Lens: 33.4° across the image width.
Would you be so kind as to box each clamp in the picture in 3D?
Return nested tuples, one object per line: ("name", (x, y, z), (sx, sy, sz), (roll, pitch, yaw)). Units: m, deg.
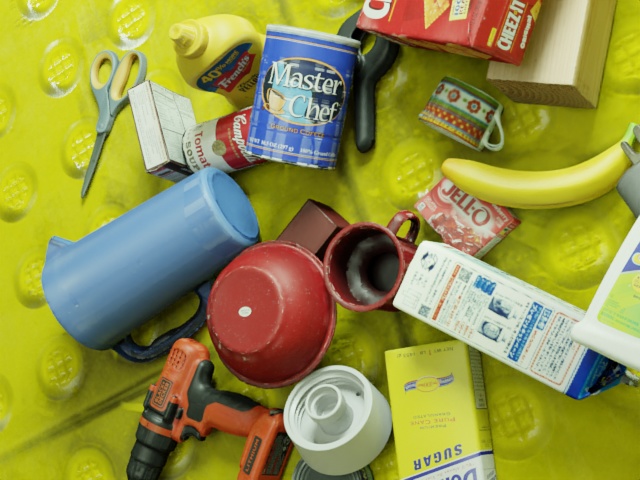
("clamp", (0.046, -0.185, 1.191), (0.120, 0.039, 0.172), (39, 108, 22))

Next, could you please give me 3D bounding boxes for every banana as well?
("banana", (0.221, -0.063, 1.056), (0.198, 0.037, 0.069), (-10, 66, 12))

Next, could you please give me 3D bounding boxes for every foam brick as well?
("foam brick", (-0.008, 0.001, 1.180), (0.051, 0.052, 0.078), (46, 104, 27))

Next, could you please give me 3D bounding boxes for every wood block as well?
("wood block", (0.239, -0.244, 1.060), (0.091, 0.090, 0.206), (9, 85, 31))

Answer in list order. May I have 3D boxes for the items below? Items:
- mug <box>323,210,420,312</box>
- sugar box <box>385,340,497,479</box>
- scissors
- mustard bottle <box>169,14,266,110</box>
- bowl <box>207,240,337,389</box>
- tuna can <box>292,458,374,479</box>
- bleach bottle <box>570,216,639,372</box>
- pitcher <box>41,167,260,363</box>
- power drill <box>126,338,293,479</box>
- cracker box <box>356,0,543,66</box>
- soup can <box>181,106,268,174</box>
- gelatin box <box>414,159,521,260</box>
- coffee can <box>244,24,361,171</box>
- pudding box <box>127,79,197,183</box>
("mug", (0.068, 0.022, 1.116), (0.093, 0.081, 0.117), (31, 98, 30))
("sugar box", (0.123, 0.194, 1.076), (0.093, 0.048, 0.176), (-13, 74, 27))
("scissors", (-0.290, -0.162, 1.392), (0.096, 0.016, 0.202), (35, 99, 31))
("mustard bottle", (-0.104, -0.203, 1.189), (0.096, 0.191, 0.058), (-35, 66, 20))
("bowl", (-0.064, 0.076, 1.132), (0.162, 0.055, 0.162), (-6, 79, 29))
("tuna can", (0.014, 0.262, 1.133), (0.086, 0.033, 0.086), (-6, 79, 29))
("bleach bottle", (0.311, -0.008, 0.905), (0.103, 0.068, 0.251), (25, 93, 28))
("pitcher", (-0.188, 0.028, 1.246), (0.243, 0.149, 0.145), (-31, 52, 19))
("power drill", (-0.127, 0.225, 1.206), (0.188, 0.057, 0.184), (22, 93, 31))
("cracker box", (0.135, -0.269, 1.050), (0.214, 0.072, 0.164), (28, 102, 57))
("soup can", (-0.102, -0.114, 1.245), (0.102, 0.068, 0.068), (-14, 75, 28))
("gelatin box", (0.152, -0.028, 1.106), (0.073, 0.030, 0.089), (-44, 64, 16))
("coffee can", (-0.020, -0.153, 1.150), (0.103, 0.102, 0.140), (16, 99, 31))
("pudding box", (-0.182, -0.127, 1.280), (0.039, 0.089, 0.113), (-25, 70, 22))
